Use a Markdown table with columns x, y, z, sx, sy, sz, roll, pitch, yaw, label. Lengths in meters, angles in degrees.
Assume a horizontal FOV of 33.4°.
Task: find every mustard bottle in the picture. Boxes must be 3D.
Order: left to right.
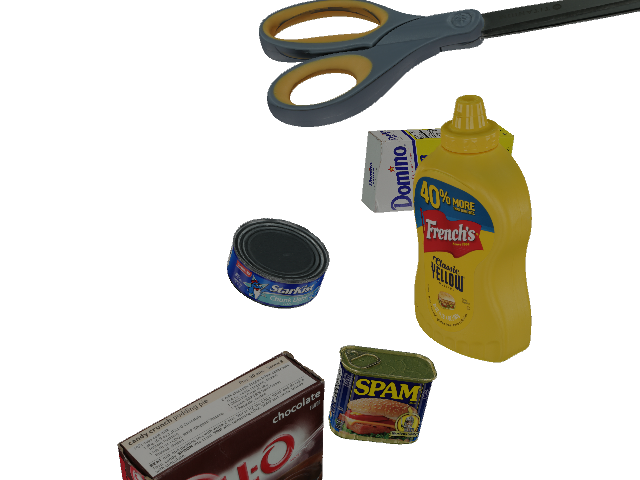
| x | y | z | sx | sy | sz | roll | pitch | yaw | label |
| --- | --- | --- | --- | --- | --- | --- | --- | --- | --- |
| 0.109 | -0.012 | 0.774 | 0.058 | 0.192 | 0.096 | -21 | 31 | -31 | mustard bottle |

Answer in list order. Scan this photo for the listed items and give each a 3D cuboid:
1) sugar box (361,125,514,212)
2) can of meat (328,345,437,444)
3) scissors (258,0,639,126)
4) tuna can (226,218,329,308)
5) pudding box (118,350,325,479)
| x | y | z | sx | sy | sz | roll | pitch | yaw | label |
| --- | --- | --- | --- | --- | --- | --- | --- | --- | --- |
| 0.141 | -0.086 | 1.280 | 0.176 | 0.093 | 0.048 | -6 | 26 | -21 | sugar box |
| 0.063 | 0.165 | 1.128 | 0.102 | 0.084 | 0.057 | 8 | 21 | -8 | can of meat |
| 0.059 | -0.090 | 0.520 | 0.202 | 0.096 | 0.016 | 5 | -38 | 21 | scissors |
| -0.038 | 0.020 | 0.926 | 0.086 | 0.034 | 0.086 | 12 | 36 | -9 | tuna can |
| -0.050 | 0.123 | 0.574 | 0.113 | 0.090 | 0.039 | -28 | 46 | -33 | pudding box |
